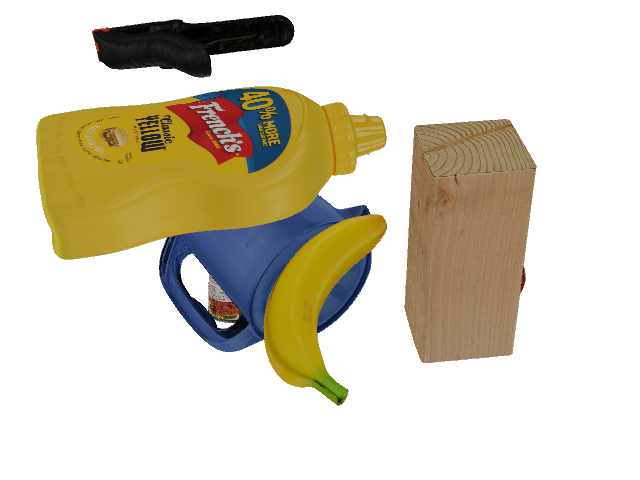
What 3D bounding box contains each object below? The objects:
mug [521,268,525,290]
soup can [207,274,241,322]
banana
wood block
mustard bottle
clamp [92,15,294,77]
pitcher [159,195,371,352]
[{"bbox_3d":[0.171,0.041,1.201,0.117,0.081,0.093,6,25,1],"label":"mug"},{"bbox_3d":[-0.099,0.036,1.238,0.068,0.102,0.068,0,19,0],"label":"soup can"},{"bbox_3d":[0.000,0.040,0.766,0.069,0.037,0.197,19,42,-2],"label":"banana"},{"bbox_3d":[0.131,0.003,0.976,0.090,0.206,0.090,-5,35,-5],"label":"wood block"},{"bbox_3d":[-0.057,-0.045,0.595,0.191,0.058,0.096,-10,41,-9],"label":"mustard bottle"},{"bbox_3d":[-0.109,-0.160,0.857,0.172,0.039,0.120,15,25,40],"label":"clamp"},{"bbox_3d":[-0.081,-0.015,1.011,0.148,0.145,0.243,-12,40,-37],"label":"pitcher"}]
